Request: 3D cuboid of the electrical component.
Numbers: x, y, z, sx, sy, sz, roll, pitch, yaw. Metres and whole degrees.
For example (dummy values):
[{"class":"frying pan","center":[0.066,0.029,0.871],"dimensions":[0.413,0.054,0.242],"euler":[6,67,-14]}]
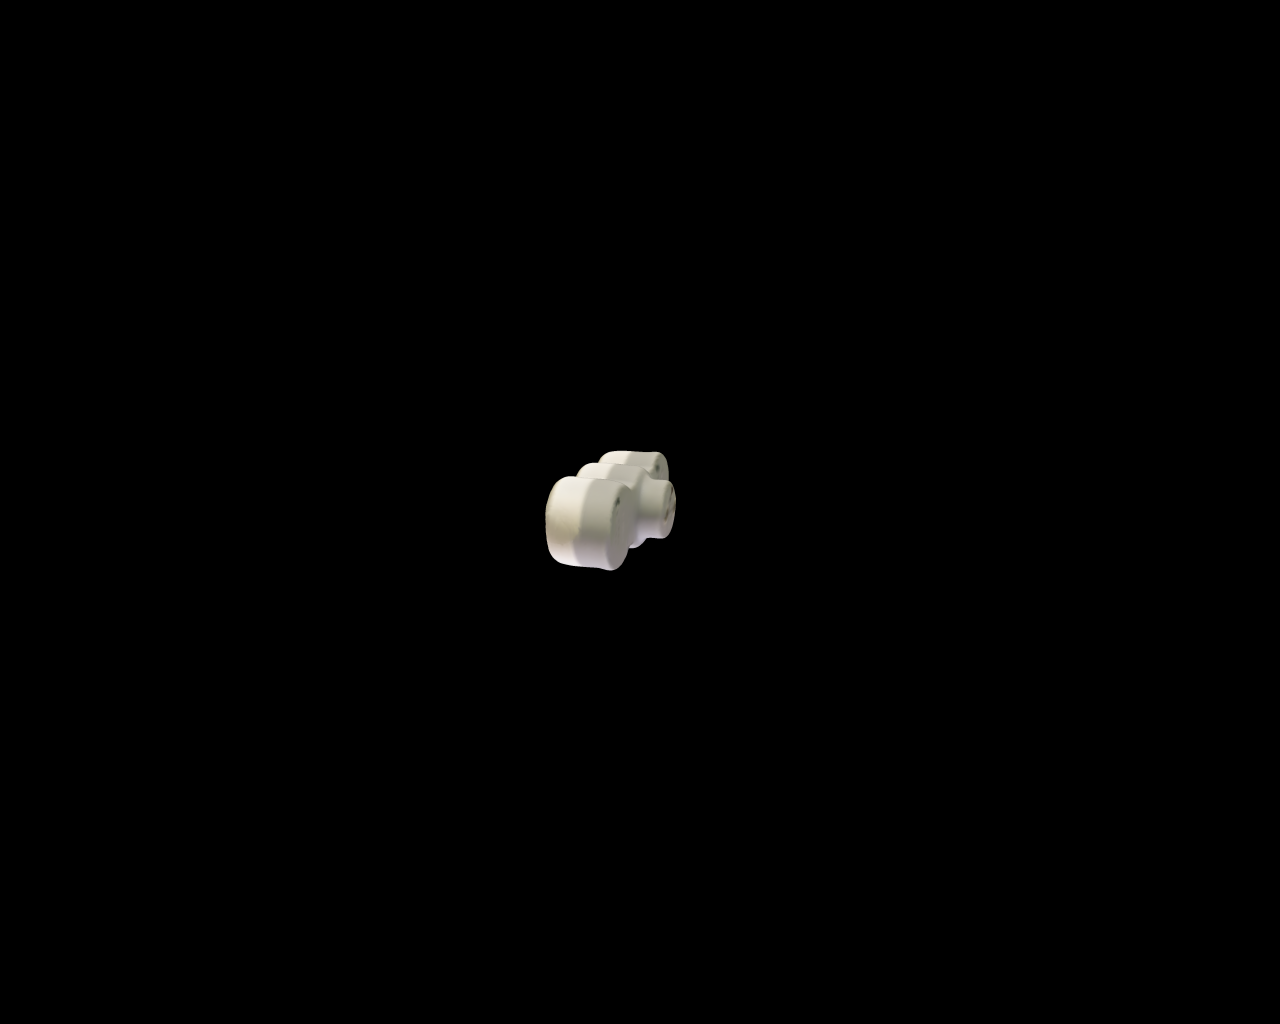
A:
[{"class":"electrical component","center":[0.001,-0.003,0.650],"dimensions":[0.074,0.052,0.138],"euler":[4,15,15]}]
